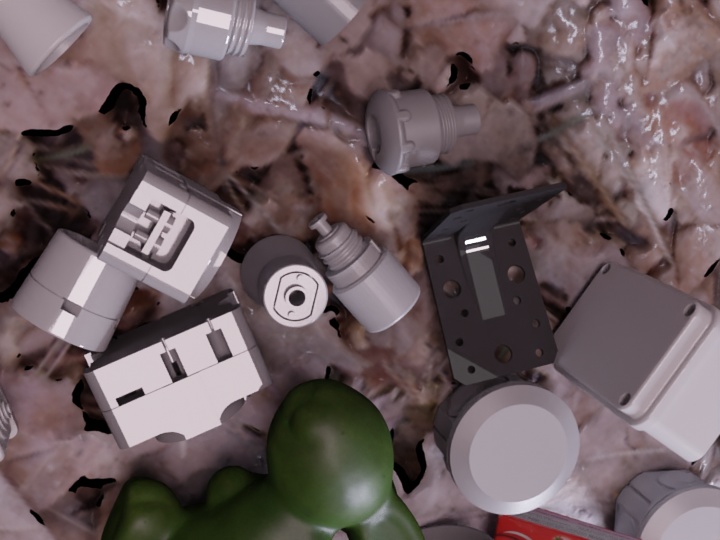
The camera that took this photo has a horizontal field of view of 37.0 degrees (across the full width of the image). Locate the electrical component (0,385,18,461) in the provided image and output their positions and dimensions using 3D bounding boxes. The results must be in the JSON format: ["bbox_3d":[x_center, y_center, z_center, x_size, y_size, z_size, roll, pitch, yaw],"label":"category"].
[{"bbox_3d":[-0.240,0.070,0.566,0.100,0.048,0.099,-20,106,-8],"label":"electrical component"}]

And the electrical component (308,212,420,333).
[{"bbox_3d":[0.000,0.000,0.611,0.040,0.040,0.078,-41,107,-2],"label":"electrical component"}]

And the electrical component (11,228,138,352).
[{"bbox_3d":[-0.149,0.010,0.572,0.055,0.055,0.047,29,91,-17],"label":"electrical component"}]

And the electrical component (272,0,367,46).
[{"bbox_3d":[-0.036,-0.162,0.566,0.081,0.043,0.043,40,91,-17],"label":"electrical component"}]

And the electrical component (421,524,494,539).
[{"bbox_3d":[0.040,0.203,0.636,0.099,0.099,0.064,-12,111,-10],"label":"electrical component"}]

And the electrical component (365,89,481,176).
[{"bbox_3d":[0.036,-0.080,0.601,0.062,0.048,0.048,-11,104,-18],"label":"electrical component"}]

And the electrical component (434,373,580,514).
[{"bbox_3d":[0.086,0.101,0.647,0.080,0.051,0.080,-3,102,-12],"label":"electrical component"}]

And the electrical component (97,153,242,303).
[{"bbox_3d":[-0.099,-0.022,0.558,0.056,0.089,0.050,29,94,-17],"label":"electrical component"}]

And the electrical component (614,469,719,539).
[{"bbox_3d":[0.205,0.169,0.689,0.080,0.051,0.080,-3,102,-12],"label":"electrical component"}]

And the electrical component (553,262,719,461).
[{"bbox_3d":[0.167,0.049,0.623,0.057,0.113,0.078,34,93,-20],"label":"electrical component"}]

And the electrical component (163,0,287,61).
[{"bbox_3d":[-0.070,-0.131,0.565,0.062,0.043,0.043,9,100,-16],"label":"electrical component"}]

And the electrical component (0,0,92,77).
[{"bbox_3d":[-0.174,-0.136,0.542,0.044,0.044,0.065,-45,103,-1],"label":"electrical component"}]

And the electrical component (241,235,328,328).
[{"bbox_3d":[-0.040,0.008,0.590,0.044,0.065,0.044,-3,102,-12],"label":"electrical component"}]

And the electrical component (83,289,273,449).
[{"bbox_3d":[-0.099,0.057,0.595,0.089,0.050,0.055,-23,106,-7],"label":"electrical component"}]
